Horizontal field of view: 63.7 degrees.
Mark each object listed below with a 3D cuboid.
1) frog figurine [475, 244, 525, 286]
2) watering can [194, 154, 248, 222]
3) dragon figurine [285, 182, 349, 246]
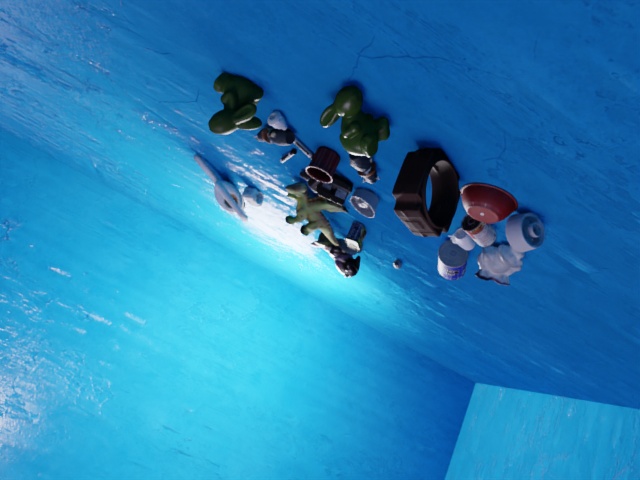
[{"bbox_3d":[0.592,0.058,1.674,0.138,0.125,0.156,29,127,15],"label":"frog figurine"},{"bbox_3d":[-0.417,-0.218,2.221,0.347,0.104,0.224,53,175,-3],"label":"watering can"},{"bbox_3d":[0.006,-0.101,2.001,0.406,0.124,0.241,35,152,-30],"label":"dragon figurine"}]
